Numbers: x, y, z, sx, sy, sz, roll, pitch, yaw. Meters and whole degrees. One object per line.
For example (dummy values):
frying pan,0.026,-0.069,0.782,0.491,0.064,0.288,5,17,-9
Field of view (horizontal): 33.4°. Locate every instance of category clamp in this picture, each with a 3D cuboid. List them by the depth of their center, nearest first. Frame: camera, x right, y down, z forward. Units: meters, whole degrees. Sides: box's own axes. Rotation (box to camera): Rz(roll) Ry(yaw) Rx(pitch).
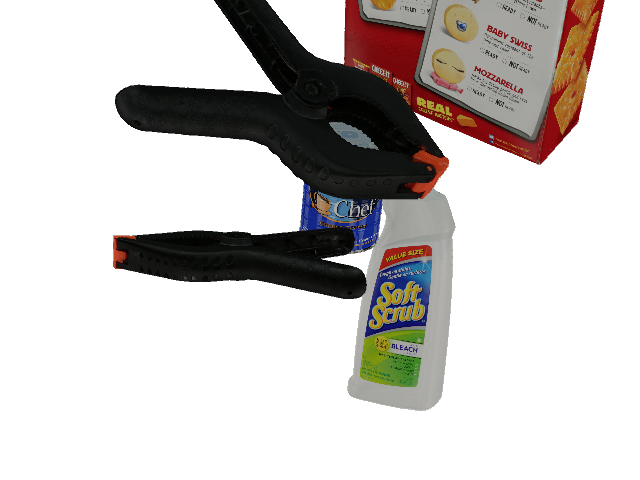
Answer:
clamp,-0.019,-0.066,0.560,0.171,0.120,0.039,34,-28,7
clamp,-0.062,0.015,0.863,0.210,0.036,0.164,1,12,-9

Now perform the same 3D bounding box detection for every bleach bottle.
bleach bottle,0.085,0.045,1.106,0.103,0.251,0.068,9,16,23

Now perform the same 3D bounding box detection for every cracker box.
cracker box,0.101,-0.175,0.698,0.164,0.214,0.072,26,49,25

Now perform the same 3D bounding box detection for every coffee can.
coffee can,0.029,-0.069,1.324,0.103,0.140,0.103,4,28,-2
